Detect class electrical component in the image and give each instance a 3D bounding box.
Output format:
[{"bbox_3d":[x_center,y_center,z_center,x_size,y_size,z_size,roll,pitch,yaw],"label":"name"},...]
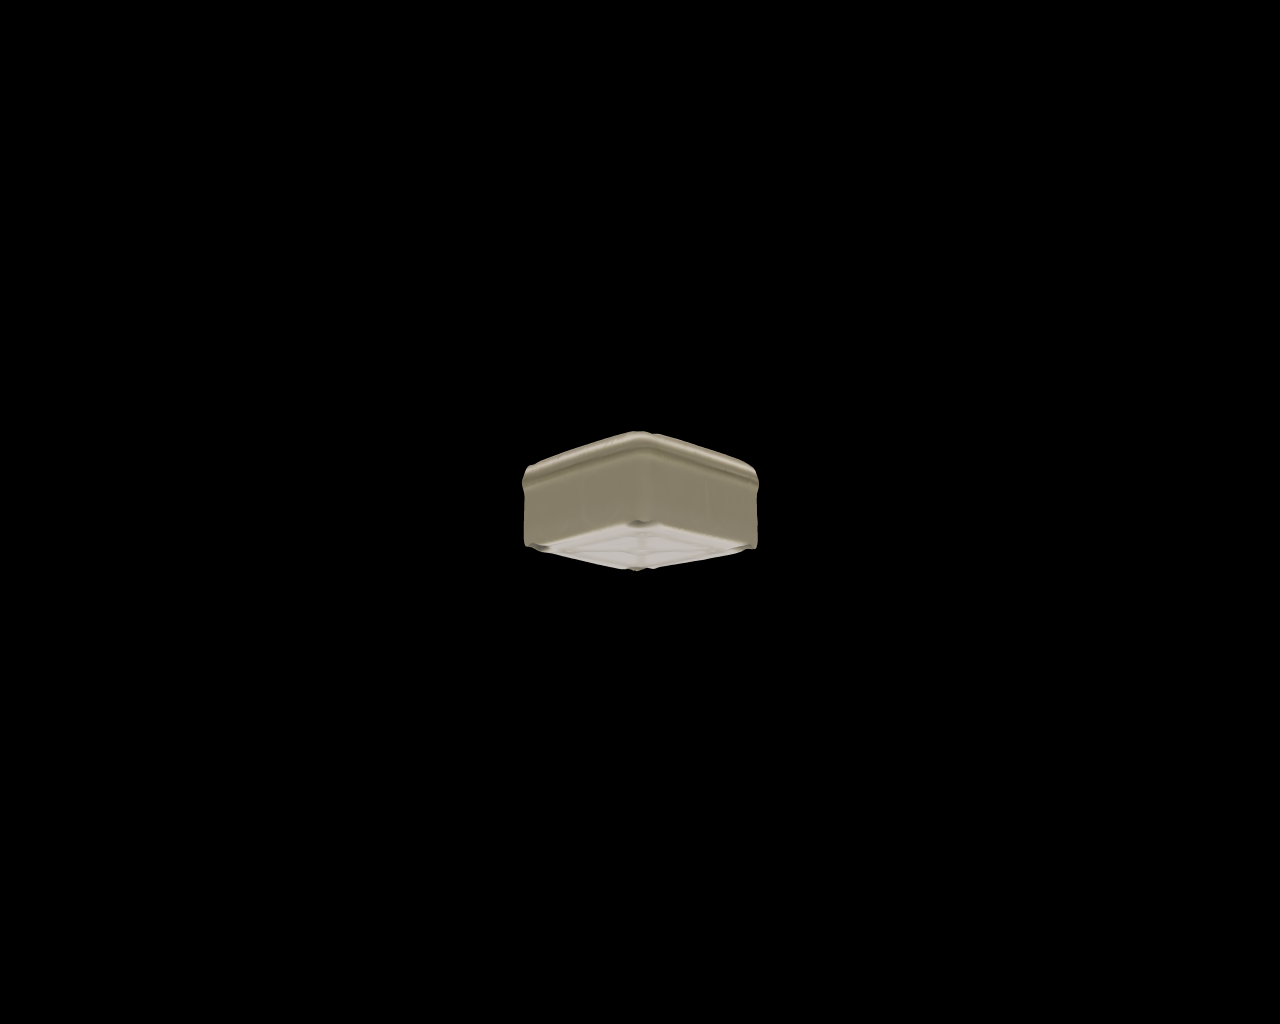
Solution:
[{"bbox_3d":[0.001,-0.003,0.650,0.108,0.056,0.109,-14,-20,42],"label":"electrical component"}]
